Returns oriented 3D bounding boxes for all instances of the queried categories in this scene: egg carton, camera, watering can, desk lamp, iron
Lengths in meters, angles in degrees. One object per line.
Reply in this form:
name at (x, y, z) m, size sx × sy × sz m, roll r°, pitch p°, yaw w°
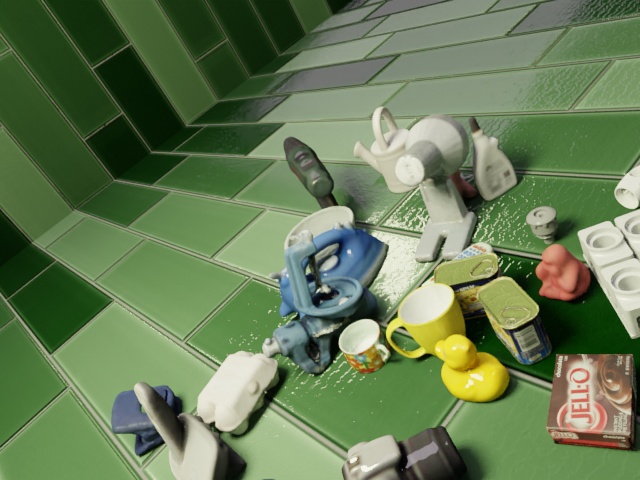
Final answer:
egg carton at (-0.139, 0.260, 0.985) m, size 0.107 × 0.069 × 0.150 m, roll -3°, pitch 40°, yaw 41°
camera at (0.105, 0.287, 0.684) m, size 0.137 × 0.101 × 0.143 m, roll -29°, pitch 29°, yaw 3°
watering can at (0.160, -0.209, 1.307) m, size 0.172 × 0.194 × 0.101 m, roll -21°, pitch 31°, yaw 17°
desk lamp at (0.216, -0.103, 1.069) m, size 0.117 × 0.214 × 0.203 m, roll -8°, pitch 36°, yaw 35°
iron at (0.018, 0.043, 1.102) m, size 0.259 × 0.142 × 0.118 m, roll -44°, pitch 31°, yaw -22°

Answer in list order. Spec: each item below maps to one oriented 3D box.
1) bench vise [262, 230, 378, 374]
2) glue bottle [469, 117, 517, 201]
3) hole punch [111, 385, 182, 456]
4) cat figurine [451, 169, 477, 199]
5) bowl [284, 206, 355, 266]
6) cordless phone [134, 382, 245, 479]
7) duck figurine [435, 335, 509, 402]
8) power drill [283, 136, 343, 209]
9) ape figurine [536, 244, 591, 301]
bench vise at (-0.014, 0.106, 0.952) m, size 0.121 × 0.220 × 0.208 m, roll 4°, pitch 44°, yaw 46°
glue bottle at (0.322, -0.163, 1.106) m, size 0.078 × 0.173 × 0.037 m, roll -32°, pitch 29°, yaw -1°
hole punch at (-0.314, 0.314, 1.043) m, size 0.101 × 0.091 × 0.108 m, roll -30°, pitch 29°, yaw 2°
cat figurine at (0.249, -0.134, 1.187) m, size 0.067 × 0.118 × 0.127 m, roll -41°, pitch 30°, yaw -17°
bowl at (0.011, 0.004, 1.237) m, size 0.167 × 0.075 × 0.167 m, roll -23°, pitch 30°, yaw 14°
cordless phone at (-0.213, 0.301, 0.870) m, size 0.147 × 0.185 × 0.094 m, roll 10°, pitch 49°, yaw 50°
duck figurine at (0.204, 0.169, 0.790) m, size 0.078 × 0.086 × 0.104 m, roll -46°, pitch 32°, yaw -24°
power drill at (-0.006, -0.123, 1.312) m, size 0.075 × 0.209 × 0.229 m, roll -32°, pitch 29°, yaw -2°
ape figurine at (0.352, 0.044, 0.840) m, size 0.076 × 0.092 × 0.078 m, roll -22°, pitch 30°, yaw 15°
